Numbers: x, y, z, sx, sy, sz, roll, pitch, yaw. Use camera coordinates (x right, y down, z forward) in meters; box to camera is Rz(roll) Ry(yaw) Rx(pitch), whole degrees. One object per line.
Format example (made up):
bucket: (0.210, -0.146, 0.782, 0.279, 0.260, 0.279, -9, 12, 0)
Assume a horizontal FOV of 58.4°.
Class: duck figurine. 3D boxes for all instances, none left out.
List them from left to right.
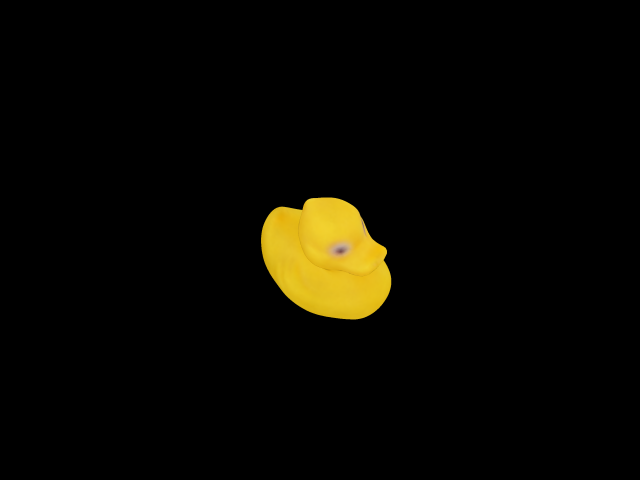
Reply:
duck figurine: (0.004, 0.001, 0.400, 0.104, 0.086, 0.078, 32, 64, 18)
